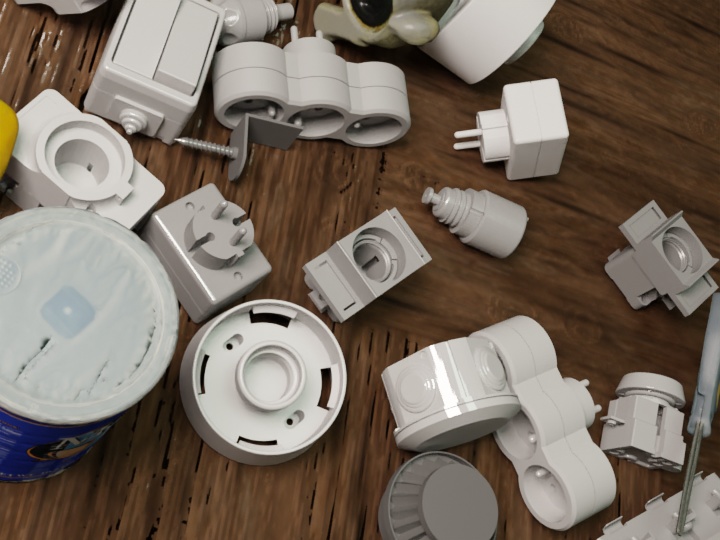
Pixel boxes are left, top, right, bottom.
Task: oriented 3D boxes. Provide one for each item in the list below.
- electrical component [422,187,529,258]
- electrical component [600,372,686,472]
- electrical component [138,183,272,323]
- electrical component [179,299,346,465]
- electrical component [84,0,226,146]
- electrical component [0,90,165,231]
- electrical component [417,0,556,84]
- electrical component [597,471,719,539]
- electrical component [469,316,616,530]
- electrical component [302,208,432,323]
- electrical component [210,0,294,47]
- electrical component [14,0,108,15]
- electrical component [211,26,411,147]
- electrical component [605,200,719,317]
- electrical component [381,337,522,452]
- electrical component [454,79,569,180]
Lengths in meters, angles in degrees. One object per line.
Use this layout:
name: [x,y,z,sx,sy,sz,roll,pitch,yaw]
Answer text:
electrical component: [0.080,-0.038,0.753,0.078,0.040,0.040,22,61,-17]
electrical component: [0.200,0.104,0.751,0.066,0.048,0.055,22,68,-17]
electrical component: [-0.087,-0.017,0.637,0.047,0.077,0.065,-33,86,-33]
electrical component: [-0.057,0.065,0.639,0.099,0.064,0.099,4,76,-15]
electrical component: [-0.129,-0.129,0.673,0.062,0.061,0.096,22,61,-18]
electrical component: [-0.166,-0.054,0.625,0.089,0.056,0.050,42,57,-6]
electrical component: [0.100,-0.186,0.790,0.060,0.108,0.108,39,57,-14]
electrical component: [0.206,0.185,0.706,0.121,0.078,0.063,-18,56,-32]
electrical component: [0.130,0.094,0.714,0.074,0.052,0.138,-18,78,-32]
electrical component: [0.000,0.000,0.682,0.081,0.064,0.042,-33,88,-33]
electrical component: [-0.073,-0.173,0.737,0.061,0.035,0.035,-19,78,-34]
electrical component: [-0.160,-0.234,0.682,0.150,0.089,0.061,-63,143,-32]
electrical component: [-0.033,-0.132,0.729,0.138,0.052,0.073,4,67,-25]
electrical component: [0.220,-0.004,0.796,0.042,0.064,0.081,-33,87,-35]
electrical component: [0.055,0.078,0.668,0.080,0.080,0.051,-6,67,-29]
electrical component: [0.106,-0.099,0.783,0.077,0.065,0.047,-8,70,1]
